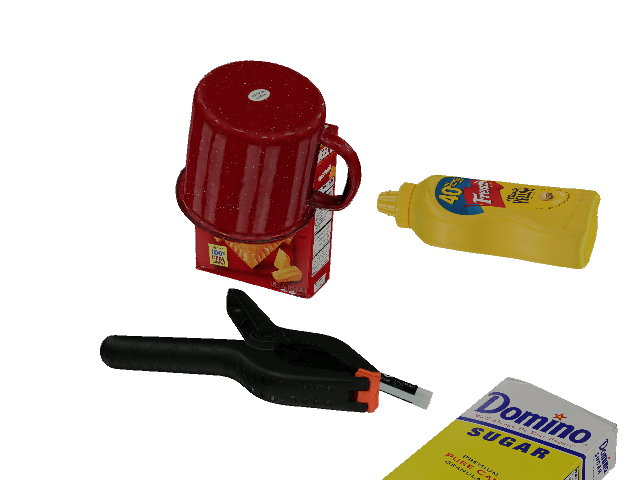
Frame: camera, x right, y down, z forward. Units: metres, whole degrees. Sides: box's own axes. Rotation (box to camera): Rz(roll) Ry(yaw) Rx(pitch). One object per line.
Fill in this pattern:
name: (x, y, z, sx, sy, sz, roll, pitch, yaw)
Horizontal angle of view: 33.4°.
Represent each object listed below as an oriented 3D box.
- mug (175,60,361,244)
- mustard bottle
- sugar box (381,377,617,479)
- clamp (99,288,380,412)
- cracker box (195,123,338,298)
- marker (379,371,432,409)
mug: (-0.030, -0.054, 0.667, 0.117, 0.082, 0.093, 20, 44, 8)
mustard bottle: (0.143, -0.022, 0.939, 0.192, 0.058, 0.096, 8, 29, 19)
sugar box: (0.110, 0.162, 0.709, 0.093, 0.048, 0.175, 22, 43, 39)
clamp: (-0.041, 0.085, 0.832, 0.210, 0.036, 0.164, 12, 20, 26)
cracker box: (-0.070, -0.048, 1.303, 0.164, 0.214, 0.072, 15, 32, 20)
marker: (0.053, 0.139, 1.072, 0.121, 0.020, 0.020, 21, 4, 12)
